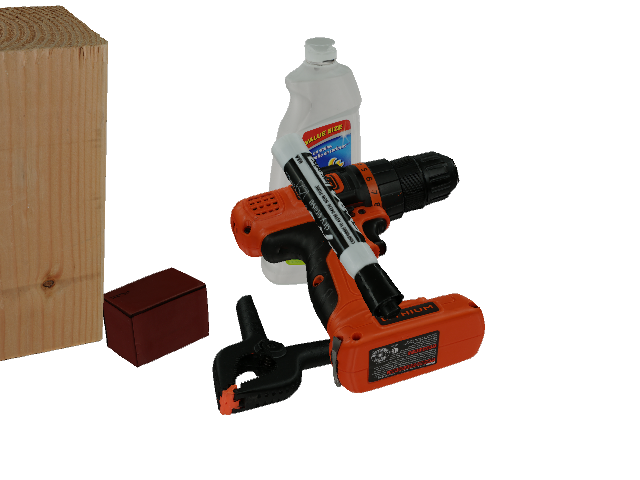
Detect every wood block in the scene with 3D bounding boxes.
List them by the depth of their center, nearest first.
[{"bbox_3d":[-0.194,-0.036,0.683,0.090,0.206,0.090,-10,31,-30],"label":"wood block"}]

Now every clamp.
[{"bbox_3d":[-0.044,0.127,1.141,0.165,0.036,0.209,13,25,12],"label":"clamp"}]

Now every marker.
[{"bbox_3d":[0.009,-0.008,0.568,0.020,0.121,0.020,-25,-28,-14],"label":"marker"}]

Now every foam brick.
[{"bbox_3d":[-0.143,0.065,0.926,0.078,0.051,0.053,-22,31,-35],"label":"foam brick"}]

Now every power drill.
[{"bbox_3d":[0.045,0.013,0.776,0.184,0.057,0.188,-17,44,-12],"label":"power drill"}]

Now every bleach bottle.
[{"bbox_3d":[-0.010,-0.080,1.089,0.102,0.251,0.068,-5,27,-12],"label":"bleach bottle"}]
